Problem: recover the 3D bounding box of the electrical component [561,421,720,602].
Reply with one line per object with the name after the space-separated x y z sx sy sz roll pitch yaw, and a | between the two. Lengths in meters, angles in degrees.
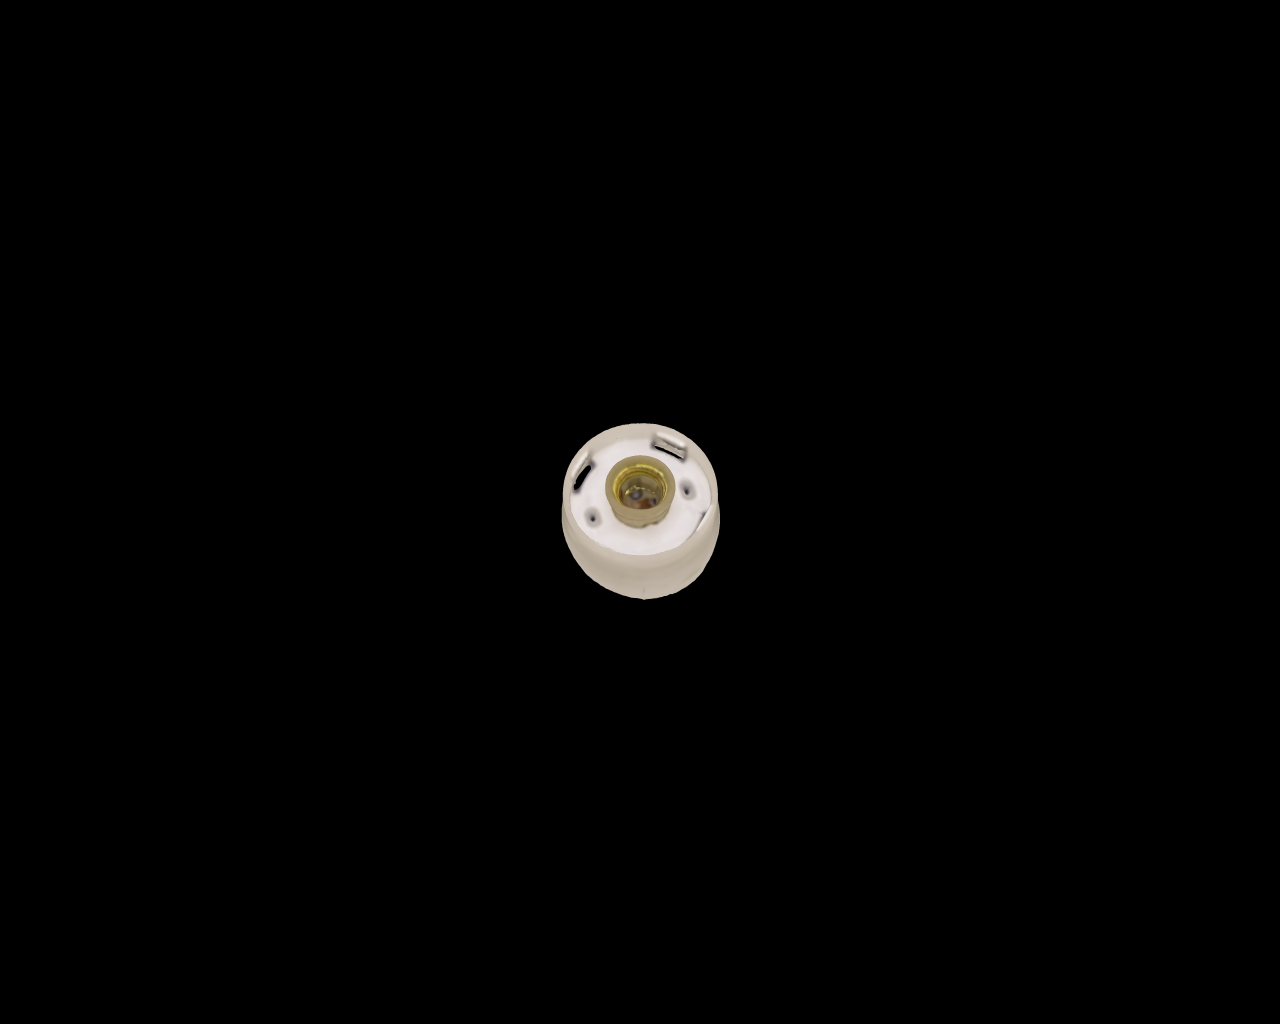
0.001 -0.003 0.650 0.099 0.099 0.064 0 -25 0 | electrical component
